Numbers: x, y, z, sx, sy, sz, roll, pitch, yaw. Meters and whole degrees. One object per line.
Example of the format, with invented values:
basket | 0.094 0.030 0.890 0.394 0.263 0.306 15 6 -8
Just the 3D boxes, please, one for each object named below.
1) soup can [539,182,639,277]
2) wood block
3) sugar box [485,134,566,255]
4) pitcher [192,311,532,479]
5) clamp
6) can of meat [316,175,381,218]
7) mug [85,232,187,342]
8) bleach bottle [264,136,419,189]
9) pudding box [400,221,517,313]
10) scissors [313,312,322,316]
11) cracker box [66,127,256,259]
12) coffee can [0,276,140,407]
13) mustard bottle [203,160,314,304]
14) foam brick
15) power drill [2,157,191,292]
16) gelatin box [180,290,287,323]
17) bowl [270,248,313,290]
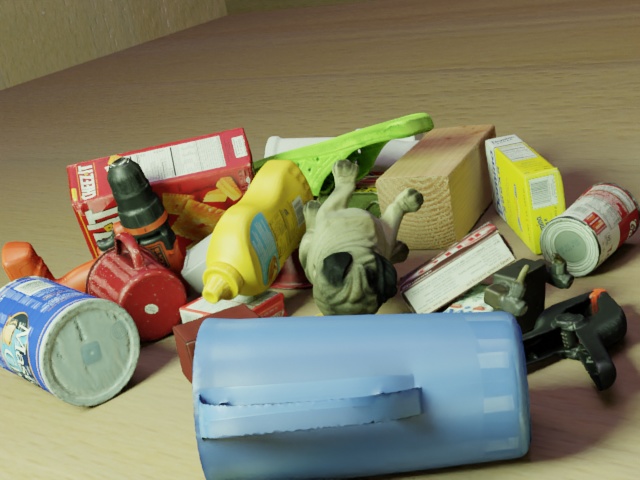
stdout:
soup can | 0.280 -0.011 1.105 0.069 0.068 0.102 5 25 39
wood block | 0.150 -0.068 1.307 0.090 0.091 0.205 -2 21 26
sugar box | 0.233 -0.056 1.221 0.048 0.093 0.176 -12 18 -4
pitcher | 0.030 0.116 0.790 0.243 0.145 0.149 -5 41 8
clamp | 0.205 0.085 0.919 0.120 0.039 0.171 3 17 24
can of meat | 0.060 -0.045 1.346 0.102 0.057 0.083 1 20 31
mug | -0.195 0.048 1.140 0.093 0.117 0.082 -17 24 -27
bleach bottle | 0.057 -0.106 1.465 0.251 0.102 0.068 -3 65 20
pudding box | 0.132 0.028 1.037 0.113 0.039 0.090 -35 2 7
scissors | 0.011 0.110 0.989 0.096 0.016 0.202 -14 18 -9
cracker box | -0.178 -0.036 1.285 0.213 0.164 0.072 -13 52 -5
coffee can | -0.256 0.097 1.048 0.102 0.103 0.141 -25 23 -34
mustard bottle | -0.069 0.002 1.115 0.058 0.096 0.191 5 37 26
foam brick | -0.094 0.102 1.018 0.078 0.053 0.051 -18 20 -21
power drill | -0.255 0.010 1.200 0.187 0.184 0.057 -19 30 1
gelatin box | -0.091 0.077 1.122 0.089 0.030 0.073 8 25 41
bowl | -0.008 0.002 1.253 0.162 0.055 0.162 -10 19 3
